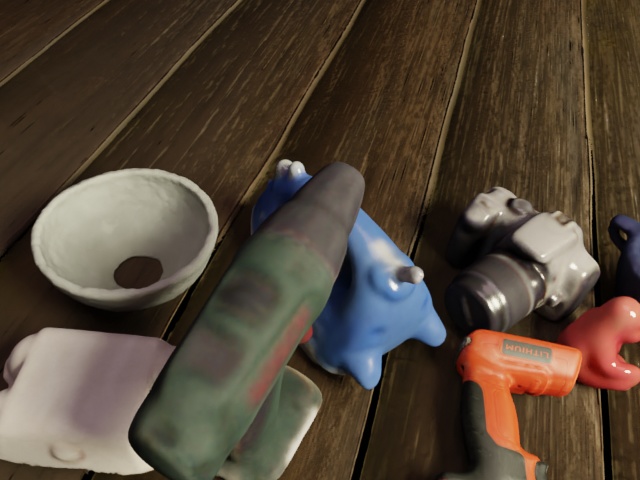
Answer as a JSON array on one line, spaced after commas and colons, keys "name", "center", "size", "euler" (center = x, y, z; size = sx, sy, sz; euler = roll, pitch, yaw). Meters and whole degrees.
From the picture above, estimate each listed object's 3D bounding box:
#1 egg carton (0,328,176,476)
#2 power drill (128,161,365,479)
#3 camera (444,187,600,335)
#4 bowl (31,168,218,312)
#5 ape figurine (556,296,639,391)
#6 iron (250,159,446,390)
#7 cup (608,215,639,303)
[{"name": "egg carton", "center": [-0.178, 0.126, 0.449], "size": [0.150, 0.069, 0.107], "euler": [5, 47, -1]}, {"name": "power drill", "center": [-0.038, 0.079, 0.412], "size": [0.075, 0.208, 0.230], "euler": [23, 49, 15]}, {"name": "camera", "center": [0.179, 0.022, 0.561], "size": [0.137, 0.101, 0.142], "euler": [-28, 56, -28]}, {"name": "bowl", "center": [-0.179, 0.010, 0.552], "size": [0.167, 0.075, 0.167], "euler": [3, 47, -3]}, {"name": "ape figurine", "center": [0.261, 0.087, 0.515], "size": [0.076, 0.092, 0.078], "euler": [16, 48, 9]}, {"name": "iron", "center": [0.005, 0.002, 0.534], "size": [0.119, 0.141, 0.257], "euler": [-26, 55, -26]}, {"name": "cup", "center": [0.317, 0.040, 0.563], "size": [0.092, 0.095, 0.117], "euler": [-19, 52, -22]}]
